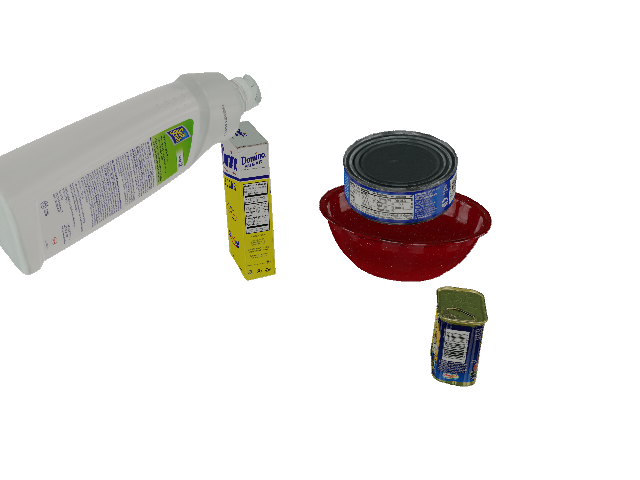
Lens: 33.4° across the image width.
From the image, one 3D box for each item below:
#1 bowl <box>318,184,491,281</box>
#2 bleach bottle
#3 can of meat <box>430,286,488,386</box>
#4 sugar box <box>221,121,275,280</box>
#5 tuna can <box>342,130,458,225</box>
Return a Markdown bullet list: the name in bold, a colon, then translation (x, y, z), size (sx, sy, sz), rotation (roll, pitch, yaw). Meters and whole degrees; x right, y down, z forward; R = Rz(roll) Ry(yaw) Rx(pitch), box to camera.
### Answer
- **bowl**: translation (0.077, -0.005, 1.004), size (0.162, 0.055, 0.162), rotation (4, 23, -2)
- **bleach bottle**: translation (-0.159, -0.072, 0.904), size (0.250, 0.068, 0.103), rotation (-30, -30, -25)
- **can of meat**: translation (0.161, 0.113, 1.256), size (0.057, 0.084, 0.102), rotation (7, 19, 2)
- **sugar box**: translation (-0.091, -0.050, 1.319), size (0.048, 0.176, 0.093), rotation (-12, 26, -15)
- **tuna can**: translation (0.060, -0.048, 0.804), size (0.086, 0.034, 0.086), rotation (-2, 35, 1)
